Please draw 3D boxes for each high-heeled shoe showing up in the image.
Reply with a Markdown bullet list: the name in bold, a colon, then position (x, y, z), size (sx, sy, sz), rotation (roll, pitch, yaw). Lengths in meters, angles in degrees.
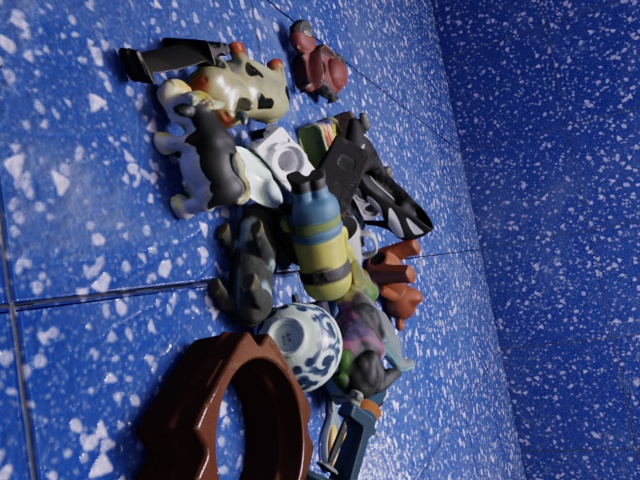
- **high-heeled shoe**: position (0.131, -0.113, 1.019), size (0.086, 0.145, 0.248), rotation (-42, 125, -47)

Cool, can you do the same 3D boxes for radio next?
- **radio**: position (0.010, -0.067, 0.875), size (0.073, 0.131, 0.230), rotation (28, 38, -5)

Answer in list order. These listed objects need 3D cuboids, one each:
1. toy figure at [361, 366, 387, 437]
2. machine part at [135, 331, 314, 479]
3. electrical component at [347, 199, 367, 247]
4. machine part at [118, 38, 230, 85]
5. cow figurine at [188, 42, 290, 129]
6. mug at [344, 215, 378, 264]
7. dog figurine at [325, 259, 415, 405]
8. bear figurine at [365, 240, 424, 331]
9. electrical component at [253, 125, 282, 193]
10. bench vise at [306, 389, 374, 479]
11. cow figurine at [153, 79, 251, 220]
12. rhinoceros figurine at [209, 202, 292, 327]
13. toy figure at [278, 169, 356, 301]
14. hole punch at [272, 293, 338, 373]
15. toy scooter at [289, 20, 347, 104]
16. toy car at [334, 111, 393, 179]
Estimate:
- **toy figure**: position (0.090, 0.296, 0.978), size (0.154, 0.064, 0.057), rotation (-64, 174, -47)
- **machine part**: position (-0.094, 0.218, 0.587), size (0.201, 0.087, 0.201), rotation (64, 28, -25)
- **electrical component**: position (0.050, -0.041, 1.057), size (0.119, 0.048, 0.075), rotation (50, 36, -45)
- **machine part**: position (-0.175, -0.218, 0.639), size (0.139, 0.084, 0.039), rotation (-45, 146, -52)
- **cow figurine**: position (-0.111, -0.202, 0.749), size (0.195, 0.085, 0.127), rotation (-9, 80, -63)
- **mug**: position (0.052, 0.016, 0.979), size (0.081, 0.110, 0.107), rotation (-87, 165, -44)
- **dog figurine**: position (0.054, 0.140, 0.902), size (0.191, 0.108, 0.219), rotation (-15, 80, -52)
- **bear figurine**: position (0.184, 0.105, 1.190), size (0.195, 0.132, 0.120), rotation (55, 38, -30)
- **electrical component**: position (-0.074, -0.126, 0.844), size (0.078, 0.045, 0.102), rotation (-46, 123, -28)
- **bench vise**: position (0.022, 0.326, 0.722), size (0.223, 0.129, 0.240), rotation (39, 61, -27)
- **cow figurine**: position (-0.138, -0.115, 0.631), size (0.068, 0.098, 0.167), rotation (-19, 97, -59)
- **rhinoceros figurine**: position (-0.081, 0.021, 0.719), size (0.112, 0.073, 0.190), rotation (49, 37, -44)
- **toy figure**: position (-0.005, -0.002, 0.727), size (0.089, 0.082, 0.179), rotation (-60, 145, -56)
- **hole punch**: position (-0.011, 0.144, 0.801), size (0.115, 0.092, 0.142), rotation (6, 70, -68)
- **toy scooter**: position (-0.003, -0.323, 1.043), size (0.183, 0.075, 0.135), rotation (32, 51, -54)
- **toy car**: position (0.087, -0.190, 1.160), size (0.201, 0.089, 0.053), rotation (60, 31, -30)
